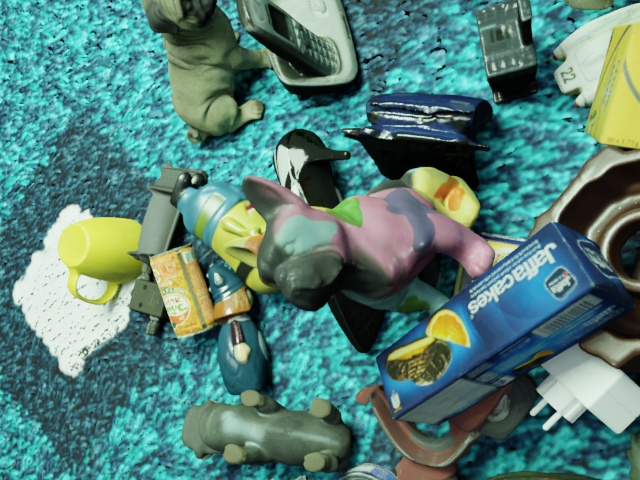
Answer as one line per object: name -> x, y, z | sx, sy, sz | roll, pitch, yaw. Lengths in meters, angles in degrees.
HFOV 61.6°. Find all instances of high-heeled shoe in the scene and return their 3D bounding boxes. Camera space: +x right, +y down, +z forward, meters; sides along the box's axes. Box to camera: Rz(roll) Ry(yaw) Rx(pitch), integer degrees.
high-heeled shoe -> -0.001, -0.002, 0.607 | 0.145, 0.086, 0.248 | 6, 103, 55

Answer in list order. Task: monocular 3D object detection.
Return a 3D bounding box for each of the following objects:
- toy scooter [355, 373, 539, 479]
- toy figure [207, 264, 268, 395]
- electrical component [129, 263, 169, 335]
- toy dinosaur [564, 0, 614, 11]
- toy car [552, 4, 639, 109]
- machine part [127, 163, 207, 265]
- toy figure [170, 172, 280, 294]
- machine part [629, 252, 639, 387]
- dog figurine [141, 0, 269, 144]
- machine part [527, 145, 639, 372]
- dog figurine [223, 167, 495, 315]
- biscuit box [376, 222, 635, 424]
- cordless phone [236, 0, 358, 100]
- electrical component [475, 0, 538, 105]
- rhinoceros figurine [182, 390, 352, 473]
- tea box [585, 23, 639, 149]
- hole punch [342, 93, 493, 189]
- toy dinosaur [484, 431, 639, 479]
toy scooter -> 0.111, 0.163, 0.525 | 0.135, 0.075, 0.183 | 39, 105, 23
toy figure -> -0.099, 0.102, 0.633 | 0.064, 0.058, 0.154 | -19, 79, 45
electrical component -> -0.223, 0.077, 0.711 | 0.063, 0.021, 0.094 | 9, 83, 25
toy dinosaur -> 0.247, -0.300, 0.438 | 0.472, 0.198, 0.105 | 23, 63, 26
toy car -> 0.316, -0.187, 0.482 | 0.202, 0.056, 0.073 | -22, 76, 20
machine part -> -0.199, -0.033, 0.702 | 0.084, 0.039, 0.139 | 15, 79, 20
toy figure -> -0.097, -0.010, 0.634 | 0.180, 0.082, 0.089 | 32, 128, 16
machine part -> 0.355, 0.058, 0.420 | 0.202, 0.087, 0.201 | 20, 92, 23
dog figurine -> -0.154, -0.208, 0.623 | 0.121, 0.190, 0.172 | 18, 93, 25
machine part -> 0.247, 0.011, 0.399 | 0.179, 0.056, 0.179 | -27, 53, 44
dog figurine -> 0.031, -0.009, 0.476 | 0.192, 0.219, 0.108 | -92, 22, -48
biscuit box -> 0.133, 0.074, 0.422 | 0.202, 0.059, 0.063 | -47, 41, 33
cordless phone -> -0.041, -0.240, 0.579 | 0.089, 0.184, 0.146 | -19, 77, 26
electrical component -> 0.178, -0.185, 0.510 | 0.048, 0.119, 0.074 | -11, 82, 23
rhinoceros figurine -> -0.060, 0.207, 0.583 | 0.190, 0.112, 0.073 | 1, 68, 12
tea box -> 0.319, -0.115, 0.432 | 0.170, 0.068, 0.098 | 10, 111, 13
hole punch -> 0.110, -0.114, 0.539 | 0.142, 0.115, 0.092 | 14, 82, 25
toy dinosaur -> 0.184, 0.257, 0.436 | 0.405, 0.131, 0.192 | -13, 44, 24
